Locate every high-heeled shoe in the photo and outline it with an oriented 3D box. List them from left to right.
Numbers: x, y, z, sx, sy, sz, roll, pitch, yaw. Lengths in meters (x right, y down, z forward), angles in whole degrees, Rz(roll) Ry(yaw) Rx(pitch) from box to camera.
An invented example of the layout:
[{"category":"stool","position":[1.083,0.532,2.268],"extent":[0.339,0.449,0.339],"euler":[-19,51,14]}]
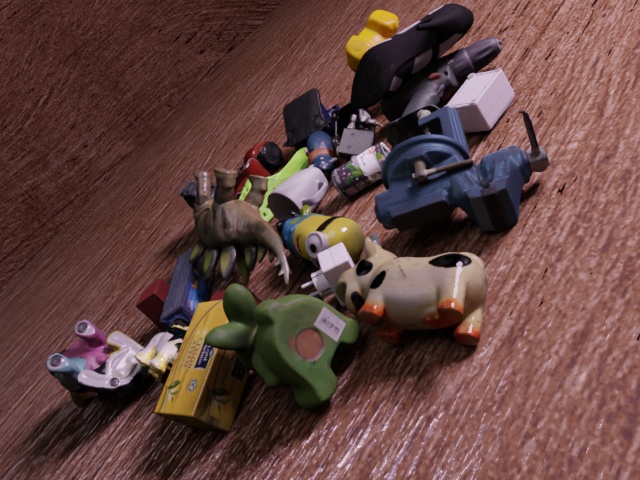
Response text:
[{"category":"high-heeled shoe","position":[0.161,-0.324,0.965],"extent":[0.145,0.086,0.249],"euler":[-24,-8,-38]}]

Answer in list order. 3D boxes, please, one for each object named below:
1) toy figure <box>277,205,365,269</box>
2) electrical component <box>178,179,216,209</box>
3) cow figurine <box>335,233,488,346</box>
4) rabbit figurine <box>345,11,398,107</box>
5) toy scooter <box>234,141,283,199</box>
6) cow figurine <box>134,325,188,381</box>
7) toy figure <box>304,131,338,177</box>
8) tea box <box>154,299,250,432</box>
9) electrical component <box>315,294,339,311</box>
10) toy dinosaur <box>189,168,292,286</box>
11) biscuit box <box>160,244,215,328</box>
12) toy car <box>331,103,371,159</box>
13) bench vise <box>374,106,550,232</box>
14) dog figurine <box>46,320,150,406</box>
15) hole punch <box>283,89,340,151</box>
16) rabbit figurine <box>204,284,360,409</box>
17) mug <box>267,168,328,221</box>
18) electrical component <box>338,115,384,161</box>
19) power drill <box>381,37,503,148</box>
[{"category":"toy figure","position":[-0.003,-0.006,0.834],"extent":[0.089,0.082,0.180],"euler":[-49,26,-9]},{"category":"electrical component","position":[-0.250,-0.085,1.223],"extent":[0.058,0.114,0.134],"euler":[-54,28,-17]},{"category":"cow figurine","position":[0.097,0.051,0.619],"extent":[0.195,0.085,0.127],"euler":[-8,41,42]},{"category":"rabbit figurine","position":[0.141,-0.335,1.062],"extent":[0.122,0.173,0.162],"euler":[-54,-15,-23]},{"category":"toy scooter","position":[-0.170,-0.152,1.263],"extent":[0.135,0.075,0.184],"euler":[-11,45,46]},{"category":"cow figurine","position":[-0.221,0.183,0.862],"extent":[0.167,0.068,0.098],"euler":[-3,41,49]},{"category":"toy figure","position":[0.006,-0.168,1.078],"extent":[0.064,0.057,0.155],"euler":[-38,32,21]},{"category":"tea box","position":[-0.150,0.172,0.752],"extent":[0.098,0.068,0.169],"euler":[-15,47,42]},{"category":"electrical component","position":[-0.016,0.103,0.752],"extent":[0.094,0.021,0.063],"euler":[-24,32,20]},{"category":"toy dinosaur","position":[-0.154,-0.024,0.958],"extent":[0.472,0.105,0.198],"euler":[12,96,62]},{"category":"biscuit box","position":[-0.248,0.094,1.024],"extent":[0.063,0.059,0.203],"euler":[-33,29,17]},{"category":"toy car","position":[0.066,-0.225,1.085],"extent":[0.073,0.056,0.202],"euler":[-24,34,19]},{"category":"bench vise","position":[0.174,-0.109,0.712],"extent":[0.224,0.128,0.241],"euler":[-28,38,27]},{"category":"dog figurine","position":[-0.404,0.243,0.979],"extent":[0.219,0.192,0.108],"euler":[117,175,-54]},{"category":"hole punch","position":[-0.015,-0.263,1.228],"extent":[0.142,0.092,0.116],"euler":[-20,64,31]},{"category":"rabbit figurine","position":[-0.063,0.132,0.666],"extent":[0.170,0.159,0.121],"euler":[-28,37,55]},{"category":"mug","position":[-0.028,-0.088,0.984],"extent":[0.110,0.080,0.107],"euler":[-13,31,50]},{"category":"electrical component","position":[0.073,-0.178,0.971],"extent":[0.078,0.045,0.102],"euler":[18,81,19]},{"category":"power drill","position":[0.198,-0.246,0.920],"extent":[0.232,0.086,0.207],"euler":[-21,38,37]}]
